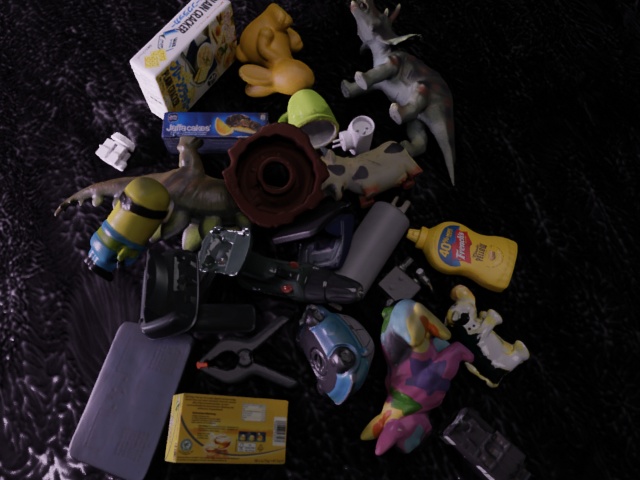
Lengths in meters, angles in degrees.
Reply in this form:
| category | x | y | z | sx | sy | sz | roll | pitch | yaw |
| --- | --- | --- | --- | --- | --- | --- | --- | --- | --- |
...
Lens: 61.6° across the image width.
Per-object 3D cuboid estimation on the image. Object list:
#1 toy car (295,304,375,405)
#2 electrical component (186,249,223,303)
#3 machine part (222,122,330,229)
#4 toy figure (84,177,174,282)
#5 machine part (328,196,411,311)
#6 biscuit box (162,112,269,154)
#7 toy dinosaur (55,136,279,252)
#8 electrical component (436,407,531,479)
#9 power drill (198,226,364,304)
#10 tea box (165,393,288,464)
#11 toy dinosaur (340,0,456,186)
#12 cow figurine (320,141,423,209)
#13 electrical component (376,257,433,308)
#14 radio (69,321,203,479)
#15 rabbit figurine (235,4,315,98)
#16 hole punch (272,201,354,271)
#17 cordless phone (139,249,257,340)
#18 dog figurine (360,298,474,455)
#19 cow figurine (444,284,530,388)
| category | x | y | z | sx | sy | sz | roll | pitch | yaw |
| --- | --- | --- | --- | --- | --- | --- | --- | --- | --- |
| toy car | 0.033 | 0.178 | 0.884 | 0.103 | 0.109 | 0.162 | -11 | 52 | -31 |
| electrical component | -0.230 | 0.085 | 0.932 | 0.075 | 0.047 | 0.119 | 29 | 70 | 10 |
| machine part | -0.075 | -0.106 | 0.912 | 0.179 | 0.056 | 0.179 | 1 | 83 | -7 |
| toy figure | -0.312 | -0.019 | 0.875 | 0.082 | 0.089 | 0.180 | 41 | 90 | 6 |
| machine part | 0.085 | 0.018 | 0.951 | 0.079 | 0.079 | 0.243 | 32 | 73 | 10 |
| biscuit box | -0.198 | -0.205 | 1.035 | 0.203 | 0.062 | 0.059 | 0 | 68 | -2 |
| toy dinosaur | -0.234 | -0.081 | 0.968 | 0.472 | 0.105 | 0.198 | 5 | 72 | 5 |
| electrical component | 0.249 | 0.320 | 0.819 | 0.134 | 0.114 | 0.058 | 41 | 78 | 13 |
| power drill | -0.070 | 0.045 | 0.843 | 0.232 | 0.207 | 0.086 | 5 | 80 | 39 |
| tea box | -0.139 | 0.287 | 0.814 | 0.169 | 0.068 | 0.098 | 13 | 66 | -23 |
| toy dinosaur | 0.183 | -0.294 | 1.058 | 0.192 | 0.131 | 0.405 | -37 | 80 | -14 |
| cow figurine | 0.076 | -0.128 | 1.002 | 0.195 | 0.085 | 0.127 | -23 | 70 | -13 |
| electrical component | 0.147 | 0.083 | 0.944 | 0.102 | 0.045 | 0.078 | -37 | 76 | -14 |
| radio | -0.288 | 0.250 | 0.855 | 0.131 | 0.073 | 0.229 | 14 | 68 | 5 |
| rabbit figurine | -0.087 | -0.353 | 1.065 | 0.162 | 0.121 | 0.173 | -35 | 75 | -9 |
| hole punch | -0.002 | -0.003 | 0.935 | 0.092 | 0.142 | 0.116 | 58 | 46 | -17 |
| cordless phone | -0.195 | 0.086 | 0.873 | 0.184 | 0.088 | 0.147 | 4 | 52 | -18 |
| dog figurine | 0.129 | 0.225 | 0.850 | 0.191 | 0.108 | 0.219 | 44 | 77 | -11 |
| cow figurine | 0.263 | 0.161 | 0.909 | 0.098 | 0.068 | 0.167 | -37 | 74 | -8 |
